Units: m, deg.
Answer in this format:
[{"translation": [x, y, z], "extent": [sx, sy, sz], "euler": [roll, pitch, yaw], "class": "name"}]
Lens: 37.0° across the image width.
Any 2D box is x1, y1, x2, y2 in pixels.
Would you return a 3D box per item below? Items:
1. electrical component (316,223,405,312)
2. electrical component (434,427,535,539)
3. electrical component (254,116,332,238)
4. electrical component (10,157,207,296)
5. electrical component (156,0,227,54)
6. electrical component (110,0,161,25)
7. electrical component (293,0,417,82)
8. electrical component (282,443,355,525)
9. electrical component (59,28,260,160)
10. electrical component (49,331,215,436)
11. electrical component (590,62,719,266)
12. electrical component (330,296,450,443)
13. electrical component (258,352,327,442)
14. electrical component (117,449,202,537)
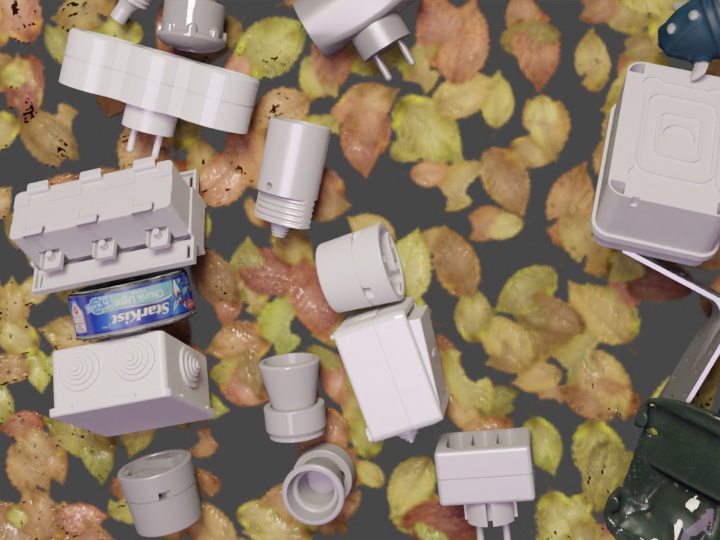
[{"translation": [0.000, 0.000, 0.745], "extent": [0.047, 0.055, 0.055], "euler": [-16, 96, 15], "class": "electrical component"}, {"translation": [0.091, 0.156, 0.758], "extent": [0.066, 0.047, 0.076], "euler": [-6, 98, 10], "class": "electrical component"}, {"translation": [-0.049, -0.063, 0.748], "extent": [0.043, 0.043, 0.081], "euler": [14, 101, 7], "class": "electrical component"}, {"translation": [-0.177, -0.034, 0.757], "extent": [0.121, 0.063, 0.078], "euler": [-11, 56, 11], "class": "electrical component"}, {"translation": [-0.113, -0.182, 0.741], "extent": [0.048, 0.048, 0.062], "euler": [8, 93, 8], "class": "electrical component"}, {"translation": [-0.152, -0.199, 0.749], "extent": [0.035, 0.035, 0.061], "euler": [40, 106, 1], "class": "electrical component"}, {"translation": [0.008, -0.166, 0.723], "extent": [0.077, 0.043, 0.079], "euler": [-30, 93, 13], "class": "electrical component"}, {"translation": [-0.029, 0.152, 0.772], "extent": [0.045, 0.055, 0.045], "euler": [1, 99, 9], "class": "electrical component"}, {"translation": [-0.144, -0.115, 0.751], "extent": [0.138, 0.052, 0.073], "euler": [17, 101, 6], "class": "electrical component"}, {"translation": [-0.160, 0.081, 0.761], "extent": [0.100, 0.099, 0.048], "euler": [-11, 70, 11], "class": "electrical component"}, {"translation": [0.193, -0.066, 0.674], "extent": [0.078, 0.057, 0.113], "euler": [13, 58, 7], "class": "electrical component"}, {"translation": [0.029, 0.073, 0.747], "extent": [0.061, 0.062, 0.096], "euler": [-19, 95, 12], "class": "electrical component"}, {"translation": [-0.048, 0.091, 0.771], "extent": [0.045, 0.045, 0.055], "euler": [-4, 98, 10], "class": "electrical component"}, {"translation": [-0.146, 0.165, 0.795], "extent": [0.055, 0.055, 0.047], "euler": [-11, 101, 11], "class": "electrical component"}]
